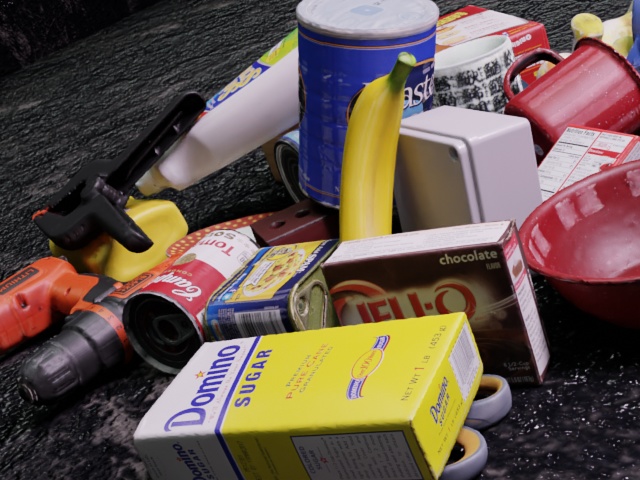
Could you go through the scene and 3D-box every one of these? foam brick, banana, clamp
[{"bbox_3d":[-0.005,0.001,0.832,0.078,0.051,0.053,-25,21,-11],"label":"foam brick"},{"bbox_3d":[0.033,-0.020,0.700,0.037,0.198,0.070,4,-3,-8],"label":"banana"},{"bbox_3d":[-0.185,-0.049,0.951,0.210,0.036,0.164,-11,49,47],"label":"clamp"}]

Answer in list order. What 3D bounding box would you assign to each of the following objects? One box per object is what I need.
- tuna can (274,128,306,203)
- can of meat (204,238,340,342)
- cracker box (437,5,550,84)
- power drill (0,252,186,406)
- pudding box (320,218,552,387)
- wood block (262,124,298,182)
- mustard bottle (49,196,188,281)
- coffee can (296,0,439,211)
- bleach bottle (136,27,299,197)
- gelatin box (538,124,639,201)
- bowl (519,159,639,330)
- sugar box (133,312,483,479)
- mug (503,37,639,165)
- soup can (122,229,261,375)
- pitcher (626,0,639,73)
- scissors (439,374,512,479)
[{"bbox_3d":[-0.004,-0.058,0.929,0.033,0.086,0.086,-30,22,-19],"label":"tuna can"},{"bbox_3d":[-0.020,0.041,0.740,0.084,0.057,0.102,-7,25,37],"label":"can of meat"},{"bbox_3d":[0.131,-0.182,1.133,0.164,0.072,0.214,-22,19,-5],"label":"cracker box"},{"bbox_3d":[-0.202,0.067,0.852,0.188,0.057,0.184,3,27,42],"label":"power drill"},{"bbox_3d":[0.066,0.040,0.609,0.114,0.090,0.039,-9,23,27],"label":"pudding box"},{"bbox_3d":[0.029,-0.105,1.011,0.090,0.090,0.206,-30,22,-25],"label":"wood block"},{"bbox_3d":[-0.210,-0.006,1.034,0.096,0.058,0.192,-42,27,-23],"label":"mustard bottle"},{"bbox_3d":[0.034,-0.105,0.796,0.103,0.140,0.103,0,29,0],"label":"coffee can"},{"bbox_3d":[-0.067,-0.112,0.954,0.251,0.068,0.102,-33,22,19],"label":"bleach bottle"},{"bbox_3d":[0.177,-0.035,0.731,0.089,0.030,0.073,-53,27,-7],"label":"gelatin box"},{"bbox_3d":[0.199,0.005,0.619,0.162,0.055,0.162,-18,21,7],"label":"bowl"},{"bbox_3d":[-0.008,0.088,0.576,0.176,0.048,0.093,-8,27,30],"label":"sugar box"},{"bbox_3d":[0.189,-0.102,0.822,0.081,0.093,0.117,-37,64,-6],"label":"mug"},{"bbox_3d":[-0.087,0.043,0.782,0.069,0.068,0.102,-6,24,34],"label":"soup can"},{"bbox_3d":[0.358,-0.161,0.798,0.144,0.149,0.243,10,7,-32],"label":"pitcher"},{"bbox_3d":[0.008,0.118,0.577,0.202,0.016,0.096,-18,20,8],"label":"scissors"}]
